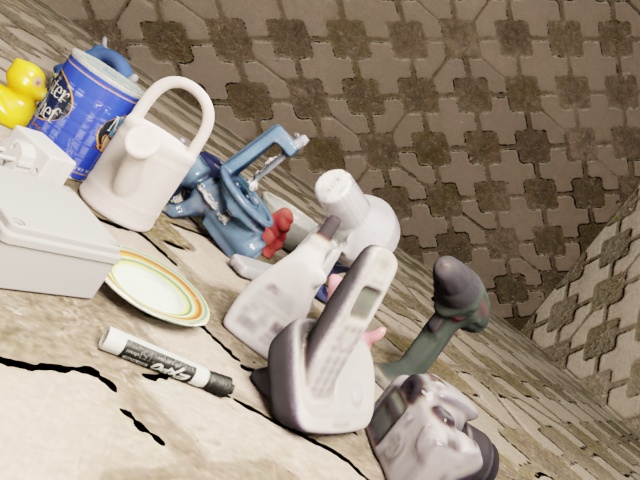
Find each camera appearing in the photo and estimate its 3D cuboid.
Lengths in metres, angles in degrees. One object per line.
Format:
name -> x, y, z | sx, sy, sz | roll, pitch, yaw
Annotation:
camera -> 0.135, 0.216, 0.606 | 0.137, 0.100, 0.143 | 34, 9, -17

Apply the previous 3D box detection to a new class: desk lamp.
desk lamp -> 0.008, 0.003, 0.873 | 0.117, 0.213, 0.204 | 42, 10, 34

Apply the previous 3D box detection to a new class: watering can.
watering can -> -0.206, -0.112, 0.717 | 0.101, 0.194, 0.172 | 31, 10, -30

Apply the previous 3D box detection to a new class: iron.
iron -> -0.393, -0.281, 1.067 | 0.257, 0.141, 0.119 | 42, 10, 35

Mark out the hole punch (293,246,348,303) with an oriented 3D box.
hole punch -> -0.005, 0.044, 1.014 | 0.101, 0.091, 0.108 | 34, 9, -14

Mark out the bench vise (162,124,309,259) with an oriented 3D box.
bench vise -> -0.131, -0.101, 0.862 | 0.208, 0.219, 0.121 | 34, 9, -17

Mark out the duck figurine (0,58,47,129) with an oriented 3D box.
duck figurine -> -0.409, -0.202, 0.764 | 0.105, 0.086, 0.077 | 32, 9, -26

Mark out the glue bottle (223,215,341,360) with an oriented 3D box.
glue bottle -> -0.030, 0.045, 0.632 | 0.078, 0.173, 0.037 | 37, 8, 5

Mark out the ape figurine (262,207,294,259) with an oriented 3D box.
ape figurine -> -0.082, -0.019, 1.047 | 0.076, 0.092, 0.078 | 42, 10, 35

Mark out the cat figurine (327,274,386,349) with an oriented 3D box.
cat figurine -> 0.043, 0.107, 0.776 | 0.067, 0.117, 0.127 | 30, 11, -37

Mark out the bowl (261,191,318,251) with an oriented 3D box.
bowl -> -0.069, -0.025, 1.192 | 0.167, 0.074, 0.167 | 35, 9, -6

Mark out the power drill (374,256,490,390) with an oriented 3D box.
power drill -> 0.164, 0.129, 0.823 | 0.075, 0.208, 0.230 | 41, 10, 32

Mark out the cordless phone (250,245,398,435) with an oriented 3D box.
cordless phone -> 0.035, 0.098, 0.564 | 0.094, 0.185, 0.148 | 42, 10, 34

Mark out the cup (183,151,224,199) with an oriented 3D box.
cup -> -0.194, -0.095, 1.008 | 0.092, 0.095, 0.117 | 35, 9, -7
